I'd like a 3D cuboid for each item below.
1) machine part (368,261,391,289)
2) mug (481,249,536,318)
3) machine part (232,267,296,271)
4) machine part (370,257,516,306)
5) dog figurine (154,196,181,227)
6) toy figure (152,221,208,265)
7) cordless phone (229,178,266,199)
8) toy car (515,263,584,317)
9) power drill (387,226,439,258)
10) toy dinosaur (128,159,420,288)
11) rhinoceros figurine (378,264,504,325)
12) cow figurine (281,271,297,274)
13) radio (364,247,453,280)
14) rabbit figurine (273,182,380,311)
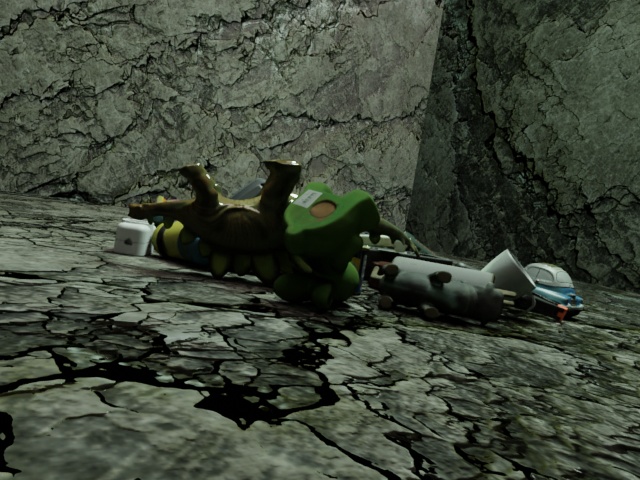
[{"bbox_3d":[0.185,0.079,1.054,0.179,0.056,0.179,9,4,-1],"label":"machine part"},{"bbox_3d":[0.321,0.089,0.954,0.107,0.109,0.081,-36,-9,20],"label":"mug"},{"bbox_3d":[-0.112,0.039,0.978,0.139,0.039,0.084,-3,-1,1],"label":"machine part"},{"bbox_3d":[0.204,0.079,0.910,0.243,0.079,0.079,10,3,20],"label":"machine part"},{"bbox_3d":[-0.271,-0.026,1.208,0.219,0.108,0.192,11,1,-19],"label":"dog figurine"},{"bbox_3d":[-0.232,0.002,0.967,0.089,0.082,0.180,-1,10,-44],"label":"toy figure"},{"bbox_3d":[-0.140,-0.025,1.071,0.089,0.146,0.184,44,-21,10],"label":"cordless phone"},{"bbox_3d":[0.464,0.099,1.117,0.109,0.102,0.162,7,2,-31],"label":"toy car"},{"bbox_3d":[0.234,0.025,1.416,0.232,0.086,0.207,38,-3,14],"label":"power drill"},{"bbox_3d":[-0.073,-0.031,0.860,0.472,0.198,0.105,-1,12,1],"label":"toy dinosaur"},{"bbox_3d":[0.179,0.086,0.818,0.191,0.073,0.112,8,-9,21],"label":"rhinoceros figurine"},{"bbox_3d":[-0.024,0.036,1.034,0.167,0.098,0.068,27,-5,0],"label":"cow figurine"},{"bbox_3d":[0.174,0.059,1.235,0.230,0.073,0.131,9,3,-7],"label":"radio"},{"bbox_3d":[0.016,0.030,0.747,0.121,0.170,0.159,9,44,30],"label":"rabbit figurine"}]
